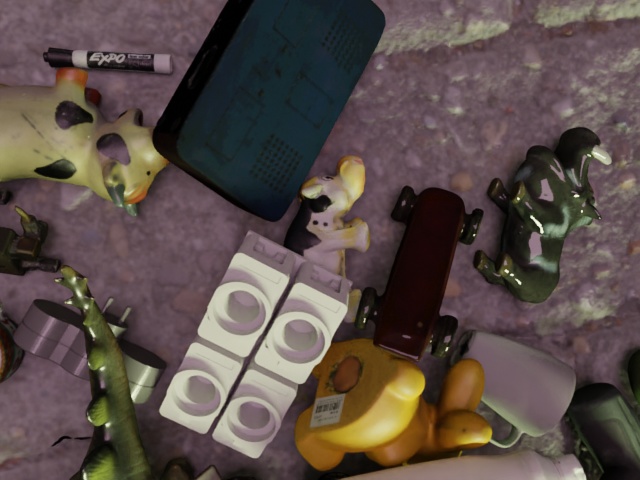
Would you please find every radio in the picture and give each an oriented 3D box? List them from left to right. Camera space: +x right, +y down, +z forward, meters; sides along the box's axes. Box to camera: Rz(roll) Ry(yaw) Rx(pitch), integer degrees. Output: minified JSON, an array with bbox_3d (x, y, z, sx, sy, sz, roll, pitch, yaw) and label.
[{"bbox_3d":[-0.046,-0.145,0.499,0.131,0.073,0.229,31,84,-37],"label":"radio"}]

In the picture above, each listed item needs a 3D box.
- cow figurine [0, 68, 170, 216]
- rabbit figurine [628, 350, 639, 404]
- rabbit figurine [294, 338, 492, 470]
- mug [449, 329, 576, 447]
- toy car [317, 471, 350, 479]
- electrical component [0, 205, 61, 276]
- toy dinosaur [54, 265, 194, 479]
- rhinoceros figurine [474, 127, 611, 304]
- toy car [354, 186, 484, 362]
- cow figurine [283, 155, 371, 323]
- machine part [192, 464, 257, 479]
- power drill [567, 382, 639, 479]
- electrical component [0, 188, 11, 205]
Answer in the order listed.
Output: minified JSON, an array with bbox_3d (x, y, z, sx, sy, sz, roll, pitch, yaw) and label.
[{"bbox_3d":[-0.236,-0.087,0.497,0.195,0.085,0.127,-1,84,-9],"label":"cow figurine"},{"bbox_3d":[0.405,0.185,0.559,0.170,0.121,0.159,24,45,17],"label":"rabbit figurine"},{"bbox_3d":[0.085,0.166,0.519,0.162,0.122,0.173,-27,121,26],"label":"rabbit figurine"},{"bbox_3d":[0.185,0.148,0.556,0.107,0.081,0.109,32,91,5],"label":"mug"},{"bbox_3d":[0.072,0.279,0.533,0.202,0.056,0.073,0,90,8],"label":"toy car"},{"bbox_3d":[-0.300,-0.002,0.495,0.102,0.078,0.045,7,67,-2],"label":"electrical component"},{"bbox_3d":[-0.170,0.250,0.445,0.105,0.198,0.470,-6,92,-5],"label":"toy dinosaur"},{"bbox_3d":[0.236,-0.028,0.560,0.112,0.073,0.190,20,88,-5],"label":"rhinoceros figurine"},{"bbox_3d":[0.096,0.027,0.513,0.089,0.053,0.202,19,54,6],"label":"toy car"},{"bbox_3d":[-0.001,-0.003,0.535,0.098,0.068,0.167,4,90,-2],"label":"cow figurine"},{"bbox_3d":[-0.057,0.316,0.509,0.079,0.079,0.243,-25,102,-6],"label":"machine part"},{"bbox_3d":[0.311,0.271,0.519,0.207,0.086,0.232,-23,84,-48],"label":"power drill"},{"bbox_3d":[-0.341,-0.051,0.493,0.094,0.063,0.021,16,88,-6],"label":"electrical component"}]
